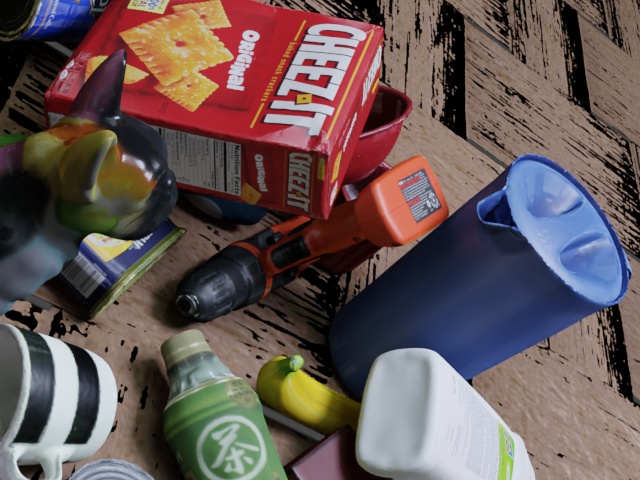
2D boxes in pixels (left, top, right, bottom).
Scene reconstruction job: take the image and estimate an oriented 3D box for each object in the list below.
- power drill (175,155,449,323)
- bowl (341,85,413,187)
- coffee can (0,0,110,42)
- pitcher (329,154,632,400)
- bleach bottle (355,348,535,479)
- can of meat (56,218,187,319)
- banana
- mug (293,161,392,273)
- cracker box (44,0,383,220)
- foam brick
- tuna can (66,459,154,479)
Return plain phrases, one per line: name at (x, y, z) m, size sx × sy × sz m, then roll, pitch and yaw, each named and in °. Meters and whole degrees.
power drill at (-0.006, 0.001, 0.840) m, size 0.184 × 0.188 × 0.057 m, roll -33°, pitch 100°, yaw -55°
bowl at (0.000, -0.084, 0.903) m, size 0.161 × 0.162 × 0.055 m, roll -44°, pitch 133°, yaw -52°
coffee can at (-0.202, -0.215, 0.887) m, size 0.140 × 0.103 × 0.103 m, roll -10°, pitch 67°, yaw -48°
pitcher at (0.128, 0.051, 0.884) m, size 0.149 × 0.243 × 0.144 m, roll 48°, pitch 38°, yaw -4°
bleach bottle at (0.119, 0.181, 0.872) m, size 0.250 × 0.068 × 0.102 m, roll 44°, pitch 48°, yaw -46°
can of meat at (-0.162, -0.004, 0.792) m, size 0.084 × 0.058 × 0.102 m, roll 46°, pitch 37°, yaw -3°
banana at (0.007, 0.133, 0.838) m, size 0.197 × 0.070 × 0.037 m, roll 38°, pitch 70°, yaw -46°
mug at (0.037, -0.021, 0.985) m, size 0.117 × 0.082 × 0.093 m, roll 4°, pitch 57°, yaw -43°
cracker box at (-0.074, -0.113, 0.801) m, size 0.214 × 0.072 × 0.164 m, roll 13°, pitch 47°, yaw 9°
foam brick at (-0.001, 0.184, 0.801) m, size 0.051 × 0.053 × 0.078 m, roll 55°, pitch 39°, yaw 6°
tuna can at (-0.136, 0.186, 0.679) m, size 0.086 × 0.034 × 0.086 m, roll 26°, pitch 44°, yaw -28°
